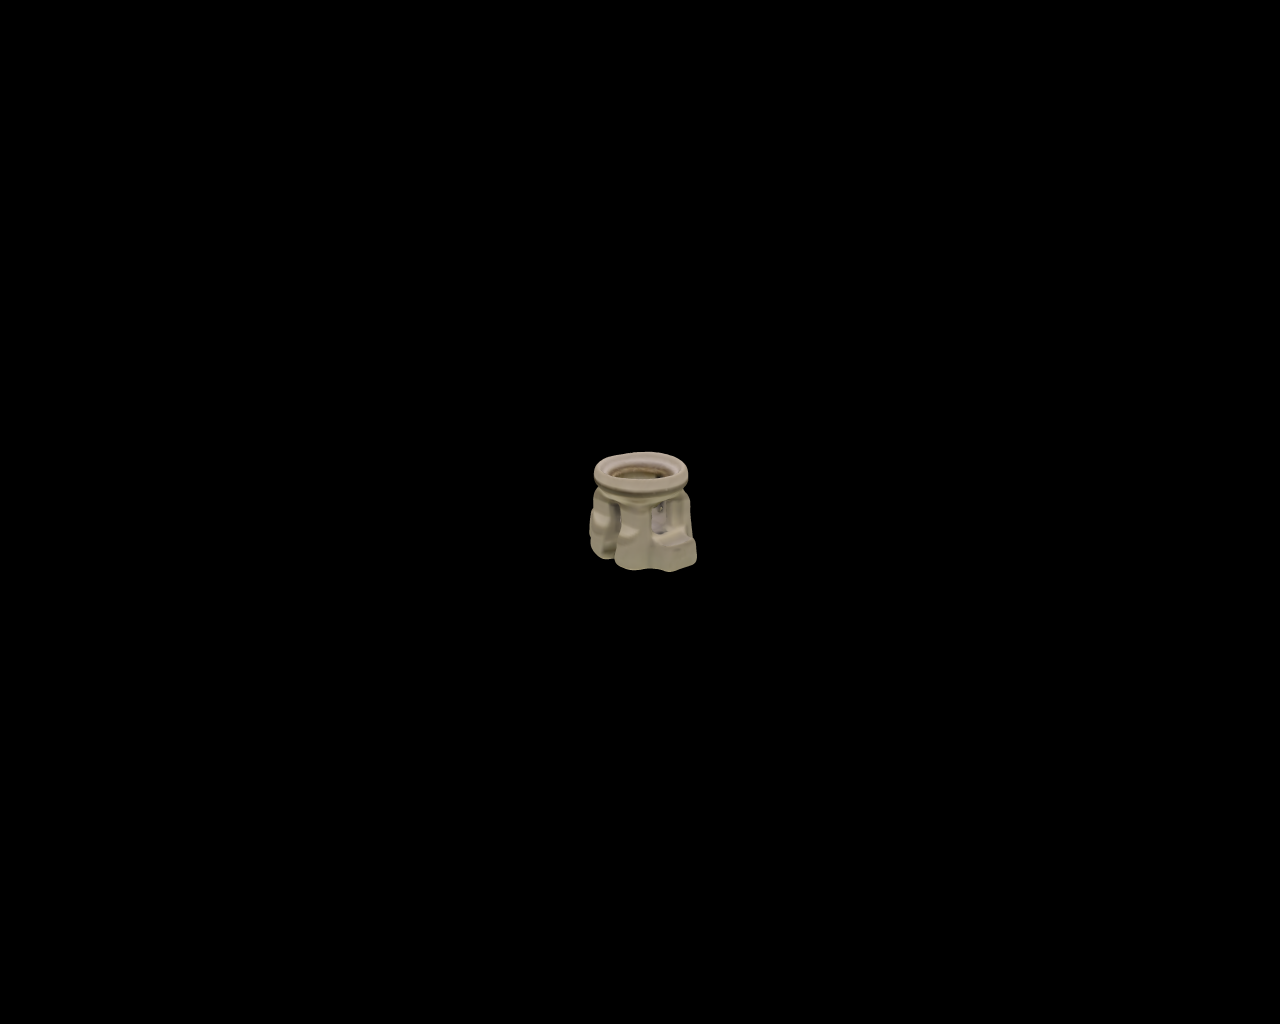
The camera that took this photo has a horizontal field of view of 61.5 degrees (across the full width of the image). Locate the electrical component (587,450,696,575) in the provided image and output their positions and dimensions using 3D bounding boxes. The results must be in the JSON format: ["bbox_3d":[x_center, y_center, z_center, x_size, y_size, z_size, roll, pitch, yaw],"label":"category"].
[{"bbox_3d":[0.001,-0.003,0.650,0.058,0.056,0.078,-17,28,-37],"label":"electrical component"}]
